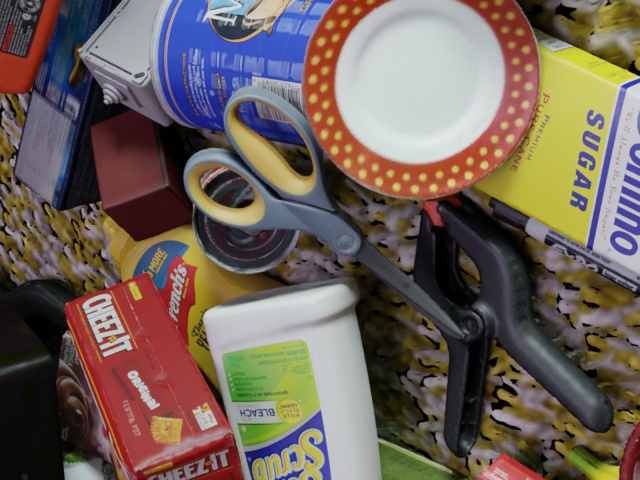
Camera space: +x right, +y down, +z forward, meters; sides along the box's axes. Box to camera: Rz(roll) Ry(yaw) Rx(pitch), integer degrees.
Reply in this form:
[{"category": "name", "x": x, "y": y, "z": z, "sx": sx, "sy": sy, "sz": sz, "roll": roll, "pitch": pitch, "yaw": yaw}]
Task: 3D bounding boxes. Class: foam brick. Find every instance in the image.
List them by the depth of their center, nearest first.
[{"category": "foam brick", "x": -0.125, "y": -0.048, "z": 0.762, "sx": 0.051, "sy": 0.053, "sz": 0.078, "roll": -21, "pitch": 58, "yaw": 9}]

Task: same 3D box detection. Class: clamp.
[{"category": "clamp", "x": 0.111, "y": 0.052, "z": 0.657, "sx": 0.120, "sy": 0.039, "sz": 0.171, "roll": -11, "pitch": 97, "yaw": 36}, {"category": "clamp", "x": -0.262, "y": 0.090, "z": 0.937, "sx": 0.210, "sy": 0.036, "sz": 0.164, "roll": 6, "pitch": 108, "yaw": 31}]

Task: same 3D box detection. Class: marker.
[{"category": "marker", "x": 0.152, "y": 0.004, "z": 0.626, "sx": 0.121, "sy": 0.020, "sz": 0.020, "roll": 31, "pitch": 120, "yaw": 25}]

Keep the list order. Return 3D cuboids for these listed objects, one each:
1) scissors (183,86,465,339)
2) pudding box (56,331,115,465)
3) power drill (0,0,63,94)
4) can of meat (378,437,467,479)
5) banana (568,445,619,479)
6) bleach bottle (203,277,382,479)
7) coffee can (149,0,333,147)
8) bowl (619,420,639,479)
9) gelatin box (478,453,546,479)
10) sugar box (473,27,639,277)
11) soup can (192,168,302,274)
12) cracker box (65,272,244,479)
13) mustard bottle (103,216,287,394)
[{"category": "scissors", "x": -0.004, "y": 0.001, "z": 0.638, "sx": 0.096, "sy": 0.016, "sz": 0.201, "roll": -26, "pitch": 110, "yaw": 24}, {"category": "pudding box", "x": -0.165, "y": 0.126, "z": 0.858, "sx": 0.090, "sy": 0.039, "sz": 0.114, "roll": 22, "pitch": 124, "yaw": 10}, {"category": "power drill", "x": -0.218, "y": -0.190, "z": 0.753, "sx": 0.187, "sy": 0.057, "sz": 0.185, "roll": -101, "pitch": 30, "yaw": -42}, {"category": "can of meat", "x": 0.051, "y": 0.193, "z": 0.732, "sx": 0.102, "sy": 0.057, "sz": 0.084, "roll": 18, "pitch": 112, "yaw": 30}, {"category": "banana", "x": 0.203, "y": 0.220, "z": 0.647, "sx": 0.070, "sy": 0.037, "sz": 0.198, "roll": -5, "pitch": 99, "yaw": 66}, {"category": "bleach bottle", "x": 0.001, "y": 0.156, "z": 0.688, "sx": 0.103, "sy": 0.068, "sz": 0.251, "roll": -11, "pitch": 96, "yaw": 30}, {"category": "coffee can", "x": -0.020, "y": -0.111, "z": 0.663, "sx": 0.140, "sy": 0.102, "sz": 0.103, "roll": 14, "pitch": 111, "yaw": 32}, {"category": "bowl", "x": 0.248, "y": 0.139, "z": 0.575, "sx": 0.162, "sy": 0.055, "sz": 0.162, "roll": 11, "pitch": 110, "yaw": 33}, {"category": "gelatin box", "x": 0.131, "y": 0.188, "z": 0.673, "sx": 0.073, "sy": 0.030, "sz": 0.089, "roll": 31, "pitch": 135, "yaw": 30}, {"category": "sugar box", "x": 0.136, "y": -0.058, "z": 0.603, "sx": 0.176, "sy": 0.048, "sz": 0.093, "roll": 32, "pitch": 120, "yaw": 25}, {"category": "soup can", "x": -0.050, "y": -0.019, "z": 0.703, "sx": 0.068, "sy": 0.102, "sz": 0.068, "roll": -1, "pitch": 98, "yaw": -7}, {"category": "cracker box", "x": -0.106, "y": 0.157, "z": 0.741, "sx": 0.164, "sy": 0.072, "sz": 0.214, "roll": 53, "pitch": 157, "yaw": 45}, {"category": "mustard bottle", "x": -0.090, "y": 0.039, "z": 0.786, "sx": 0.192, "sy": 0.058, "sz": 0.096, "roll": 38, "pitch": 121, "yaw": 21}]
